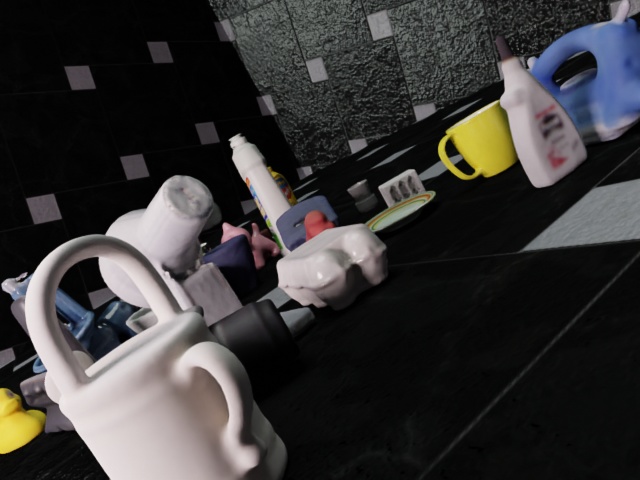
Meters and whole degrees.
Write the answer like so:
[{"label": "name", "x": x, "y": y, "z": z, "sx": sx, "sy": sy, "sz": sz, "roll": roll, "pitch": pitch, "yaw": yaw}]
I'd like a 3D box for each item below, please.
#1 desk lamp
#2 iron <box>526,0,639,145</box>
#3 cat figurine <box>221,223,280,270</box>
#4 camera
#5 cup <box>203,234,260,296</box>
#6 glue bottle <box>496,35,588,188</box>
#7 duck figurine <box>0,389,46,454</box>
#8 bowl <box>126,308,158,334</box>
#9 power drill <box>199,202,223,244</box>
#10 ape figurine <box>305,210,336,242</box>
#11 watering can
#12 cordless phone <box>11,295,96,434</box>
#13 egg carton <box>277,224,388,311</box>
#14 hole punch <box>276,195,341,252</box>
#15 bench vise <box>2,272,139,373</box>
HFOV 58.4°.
[{"label": "desk lamp", "x": -0.141, "y": 0.040, "z": 0.656, "sx": 0.202, "sy": 0.213, "sz": 0.118, "roll": -20, "pitch": 13, "yaw": 46}, {"label": "iron", "x": 0.334, "y": -0.204, "z": 0.748, "sx": 0.119, "sy": 0.141, "sz": 0.257, "roll": -32, "pitch": 9, "yaw": -17}, {"label": "cat figurine", "x": -0.154, "y": 0.007, "z": 1.192, "sx": 0.067, "sy": 0.118, "sz": 0.128, "roll": -23, "pitch": 11, "yaw": 34}, {"label": "camera", "x": -0.092, "y": 0.105, "z": 0.505, "sx": 0.137, "sy": 0.101, "sz": 0.143, "roll": -30, "pitch": 9, "yaw": -5}, {"label": "cup", "x": -0.161, "y": 0.055, "z": 1.018, "sx": 0.117, "sy": 0.095, "sz": 0.092, "roll": -26, "pitch": 10, "yaw": 23}, {"label": "glue bottle", "x": 0.239, "y": -0.151, "z": 0.650, "sx": 0.078, "sy": 0.173, "sz": 0.037, "roll": -34, "pitch": 10, "yaw": -25}, {"label": "duck figurine", "x": -0.464, "y": 0.262, "z": 0.853, "sx": 0.104, "sy": 0.086, "sz": 0.078, "roll": -21, "pitch": 12, "yaw": 42}, {"label": "bowl", "x": -0.222, "y": 0.117, "z": 0.930, "sx": 0.167, "sy": 0.075, "sz": 0.167, "roll": -29, "pitch": 9, "yaw": 5}, {"label": "power drill", "x": -0.285, "y": 0.027, "z": 1.196, "sx": 0.230, "sy": 0.208, "sz": 0.075, "roll": -34, "pitch": 10, "yaw": -26}, {"label": "ape figurine", "x": 0.007, "y": 0.003, "z": 0.789, "sx": 0.078, "sy": 0.092, "sz": 0.076, "roll": -30, "pitch": 9, "yaw": -5}, {"label": "watering can", "x": -0.116, "y": 0.090, "z": 0.365, "sx": 0.172, "sy": 0.194, "sz": 0.101, "roll": -27, "pitch": 10, "yaw": 17}, {"label": "cordless phone", "x": -0.362, "y": 0.160, "z": 0.776, "sx": 0.147, "sy": 0.185, "sz": 0.094, "roll": -23, "pitch": 11, "yaw": 35}, {"label": "egg carton", "x": 0.014, "y": 0.032, "z": 0.679, "sx": 0.107, "sy": 0.069, "sz": 0.150, "roll": -33, "pitch": 10, "yaw": -22}, {"label": "hole punch", "x": -0.015, "y": -0.020, "z": 0.990, "sx": 0.108, "sy": 0.091, "sz": 0.101, "roll": -30, "pitch": 9, "yaw": -1}, {"label": "bench vise", "x": -0.402, "y": 0.134, "z": 0.935, "sx": 0.121, "sy": 0.220, "sz": 0.208, "roll": -26, "pitch": 10, "yaw": 21}]
